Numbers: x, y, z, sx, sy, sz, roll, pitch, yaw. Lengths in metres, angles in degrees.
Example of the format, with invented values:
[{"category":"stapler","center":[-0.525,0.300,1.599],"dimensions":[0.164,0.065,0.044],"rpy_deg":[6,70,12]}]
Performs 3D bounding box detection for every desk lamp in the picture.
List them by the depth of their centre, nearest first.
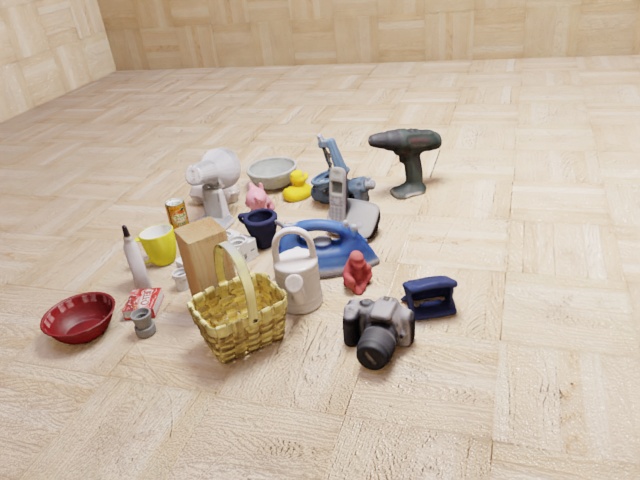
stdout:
[{"category":"desk lamp","center":[-0.308,-0.139,1.635],"dimensions":[0.117,0.214,0.203],"rpy_deg":[5,32,20]}]

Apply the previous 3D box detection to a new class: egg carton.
[{"category":"egg carton","center":[-0.331,-0.150,1.802],"dimensions":[0.149,0.069,0.107],"rpy_deg":[11,34,28]}]

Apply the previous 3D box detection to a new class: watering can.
[{"category":"watering can","center":[-0.050,0.062,1.253],"dimensions":[0.101,0.194,0.172],"rpy_deg":[-17,31,-16]}]

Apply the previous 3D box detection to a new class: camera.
[{"category":"camera","center":[0.103,0.177,1.117],"dimensions":[0.142,0.101,0.137],"rpy_deg":[6,32,22]}]

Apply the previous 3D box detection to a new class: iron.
[{"category":"iron","center":[0.013,0.005,1.392],"dimensions":[0.258,0.142,0.118],"rpy_deg":[-5,30,4]}]

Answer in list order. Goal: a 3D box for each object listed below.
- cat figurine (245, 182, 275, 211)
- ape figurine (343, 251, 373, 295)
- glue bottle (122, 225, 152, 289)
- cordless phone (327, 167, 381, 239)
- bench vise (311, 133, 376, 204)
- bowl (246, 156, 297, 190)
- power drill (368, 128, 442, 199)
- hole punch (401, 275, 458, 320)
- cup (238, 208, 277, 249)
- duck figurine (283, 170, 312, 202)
[{"category":"cat figurine","center":[-0.181,-0.121,1.674],"dimensions":[0.067,0.118,0.128],"rpy_deg":[-2,30,9]},{"category":"ape figurine","center":[0.084,0.068,1.319],"dimensions":[0.078,0.092,0.076],"rpy_deg":[-18,32,-18]},{"category":"glue bottle","center":[-0.454,0.039,1.397],"dimensions":[0.037,0.173,0.078],"rpy_deg":[-20,32,-21]},{"category":"cordless phone","center":[0.084,-0.099,1.513],"dimensions":[0.147,0.185,0.094],"rpy_deg":[10,34,27]},{"category":"bench vise","center":[0.064,-0.202,1.661],"dimensions":[0.207,0.220,0.121],"rpy_deg":[2,31,15]},{"category":"bowl","center":[-0.152,-0.208,1.862],"dimensions":[0.167,0.075,0.167],"rpy_deg":[-5,30,3]},{"category":"power drill","center":[0.251,-0.232,1.686],"dimensions":[0.230,0.209,0.075],"rpy_deg":[-17,31,-17]},{"category":"hole punch","center":[0.231,0.107,1.222],"dimensions":[0.108,0.091,0.101],"rpy_deg":[-9,30,-3]},{"category":"cup","center":[-0.165,-0.027,1.530],"dimensions":[0.117,0.095,0.092],"rpy_deg":[9,34,25]},{"category":"duck figurine","center":[-0.072,-0.173,1.773],"dimensions":[0.105,0.086,0.077],"rpy_deg":[-28,36,-32]}]
